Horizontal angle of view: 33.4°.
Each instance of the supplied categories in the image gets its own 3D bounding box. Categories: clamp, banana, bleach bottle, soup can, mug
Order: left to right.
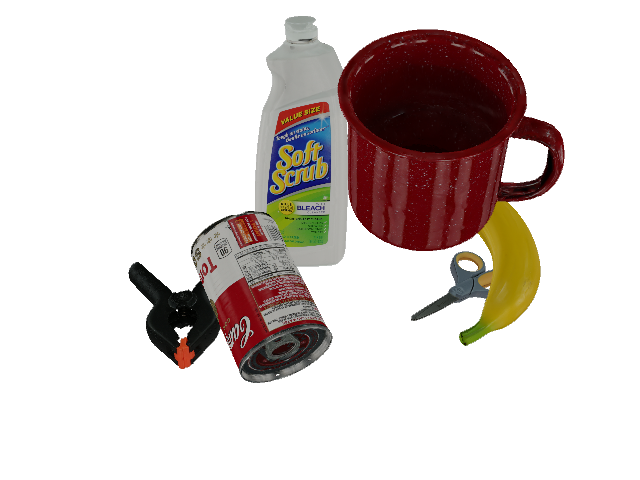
[{"bbox_3d":[-0.138,0.068,1.148,0.120,0.039,0.171,-16,40,-7],"label":"clamp"},{"bbox_3d":[-0.043,0.038,0.745,0.068,0.102,0.068,-20,-28,-12],"label":"soup can"},{"bbox_3d":[-0.024,-0.098,1.069,0.102,0.251,0.068,1,27,6],"label":"bleach bottle"},{"bbox_3d":[0.067,-0.047,0.554,0.117,0.093,0.081,8,-38,7],"label":"mug"},{"bbox_3d":[0.144,0.007,0.881,0.069,0.037,0.197,-2,38,6],"label":"banana"}]

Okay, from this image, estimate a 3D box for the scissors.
[{"bbox_3d":[0.158,0.053,1.294,0.201,0.016,0.096,-8,39,-37],"label":"scissors"}]
